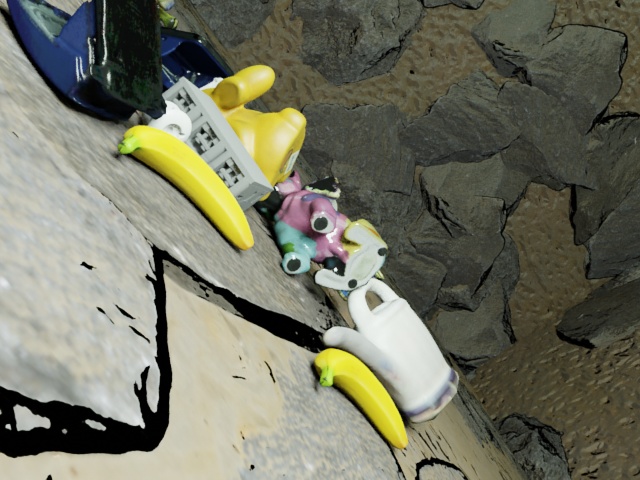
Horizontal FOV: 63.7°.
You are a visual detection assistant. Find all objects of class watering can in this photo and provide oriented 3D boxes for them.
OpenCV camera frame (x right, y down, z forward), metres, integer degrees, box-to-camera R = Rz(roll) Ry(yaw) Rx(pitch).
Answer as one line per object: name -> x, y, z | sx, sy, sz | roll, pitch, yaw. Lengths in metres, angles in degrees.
watering can -> 0.104, 0.168, 0.757 | 0.225, 0.103, 0.350 | 56, 19, 5

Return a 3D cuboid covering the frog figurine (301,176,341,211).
frog figurine -> 0.004, -0.065, 1.295 | 0.140, 0.123, 0.156 | -131, -143, -54

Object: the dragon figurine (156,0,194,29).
dragon figurine -> -0.383, -0.555, 1.073 | 0.241, 0.121, 0.416 | 35, 10, -18
